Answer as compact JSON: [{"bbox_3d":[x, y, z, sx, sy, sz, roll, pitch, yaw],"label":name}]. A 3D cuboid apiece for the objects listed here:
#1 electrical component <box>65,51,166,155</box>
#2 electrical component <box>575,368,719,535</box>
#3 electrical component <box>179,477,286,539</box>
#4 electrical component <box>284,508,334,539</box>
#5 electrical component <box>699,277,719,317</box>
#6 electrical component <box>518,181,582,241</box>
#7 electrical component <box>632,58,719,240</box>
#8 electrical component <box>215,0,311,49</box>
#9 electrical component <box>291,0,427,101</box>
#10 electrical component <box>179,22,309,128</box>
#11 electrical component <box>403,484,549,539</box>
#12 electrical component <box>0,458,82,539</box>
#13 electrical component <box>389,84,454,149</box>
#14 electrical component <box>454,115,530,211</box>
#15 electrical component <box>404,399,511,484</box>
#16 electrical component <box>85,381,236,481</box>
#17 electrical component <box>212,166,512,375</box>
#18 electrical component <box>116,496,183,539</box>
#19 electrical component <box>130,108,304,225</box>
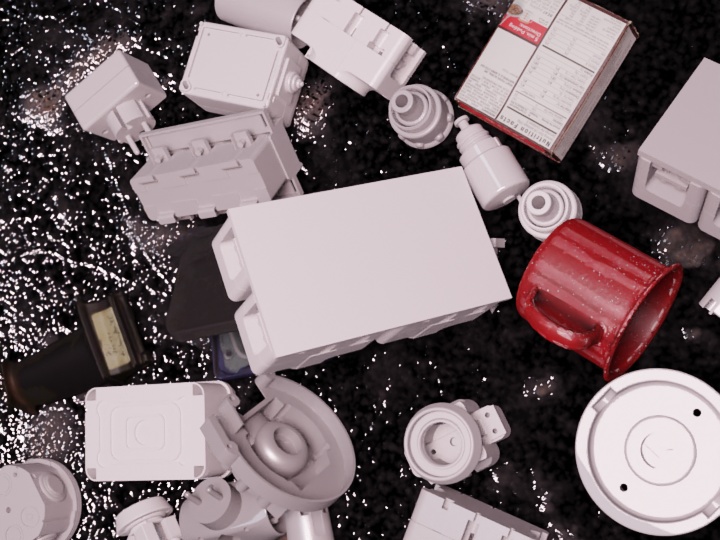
[{"bbox_3d":[-0.201,-0.135,0.924,0.066,0.047,0.076,-37,73,14],"label":"electrical component"},{"bbox_3d":[0.205,0.121,0.728,0.108,0.060,0.108,-3,83,21],"label":"electrical component"},{"bbox_3d":[-0.106,0.185,0.834,0.077,0.079,0.043,-16,53,19],"label":"electrical component"},{"bbox_3d":[-0.038,0.204,0.826,0.040,0.040,0.046,-16,73,19],"label":"electrical component"},{"bbox_3d":[0.260,0.015,0.731,0.040,0.040,0.046,42,106,20],"label":"electrical component"},{"bbox_3d":[0.135,-0.043,0.773,0.043,0.062,0.043,-3,83,21],"label":"electrical component"},{"bbox_3d":[0.269,-0.061,0.712,0.150,0.061,0.089,31,71,21],"label":"electrical component"},{"bbox_3d":[-0.069,-0.231,0.884,0.077,0.044,0.079,25,93,22],"label":"electrical component"},{"bbox_3d":[-0.003,-0.175,0.849,0.089,0.050,0.055,37,97,21],"label":"electrical component"},{"bbox_3d":[-0.086,-0.155,0.872,0.096,0.061,0.061,14,84,20],"label":"electrical component"},{"bbox_3d":[0.081,0.199,0.773,0.089,0.050,0.055,21,91,22],"label":"electrical component"},{"bbox_3d":[-0.283,0.202,0.915,0.080,0.051,0.080,-3,83,21],"label":"electrical component"},{"bbox_3d":[0.042,-0.121,0.819,0.048,0.062,0.048,-3,83,21],"label":"electrical component"},{"bbox_3d":[0.095,-0.081,0.805,0.040,0.040,0.078,-33,73,15],"label":"electrical component"},{"bbox_3d":[0.066,0.125,0.784,0.078,0.057,0.058,-29,74,16],"label":"electrical component"},{"bbox_3d":[-0.160,0.131,0.872,0.113,0.057,0.078,-5,82,21],"label":"electrical component"},{"bbox_3d":[0.000,0.000,0.768,0.186,0.060,0.105,-12,75,-26],"label":"electrical component"},{"bbox_3d":[-0.168,0.217,0.868,0.066,0.048,0.055,-47,63,40],"label":"electrical component"},{"bbox_3d":[-0.117,-0.078,0.861,0.121,0.063,0.078,-6,123,28],"label":"electrical component"}]
